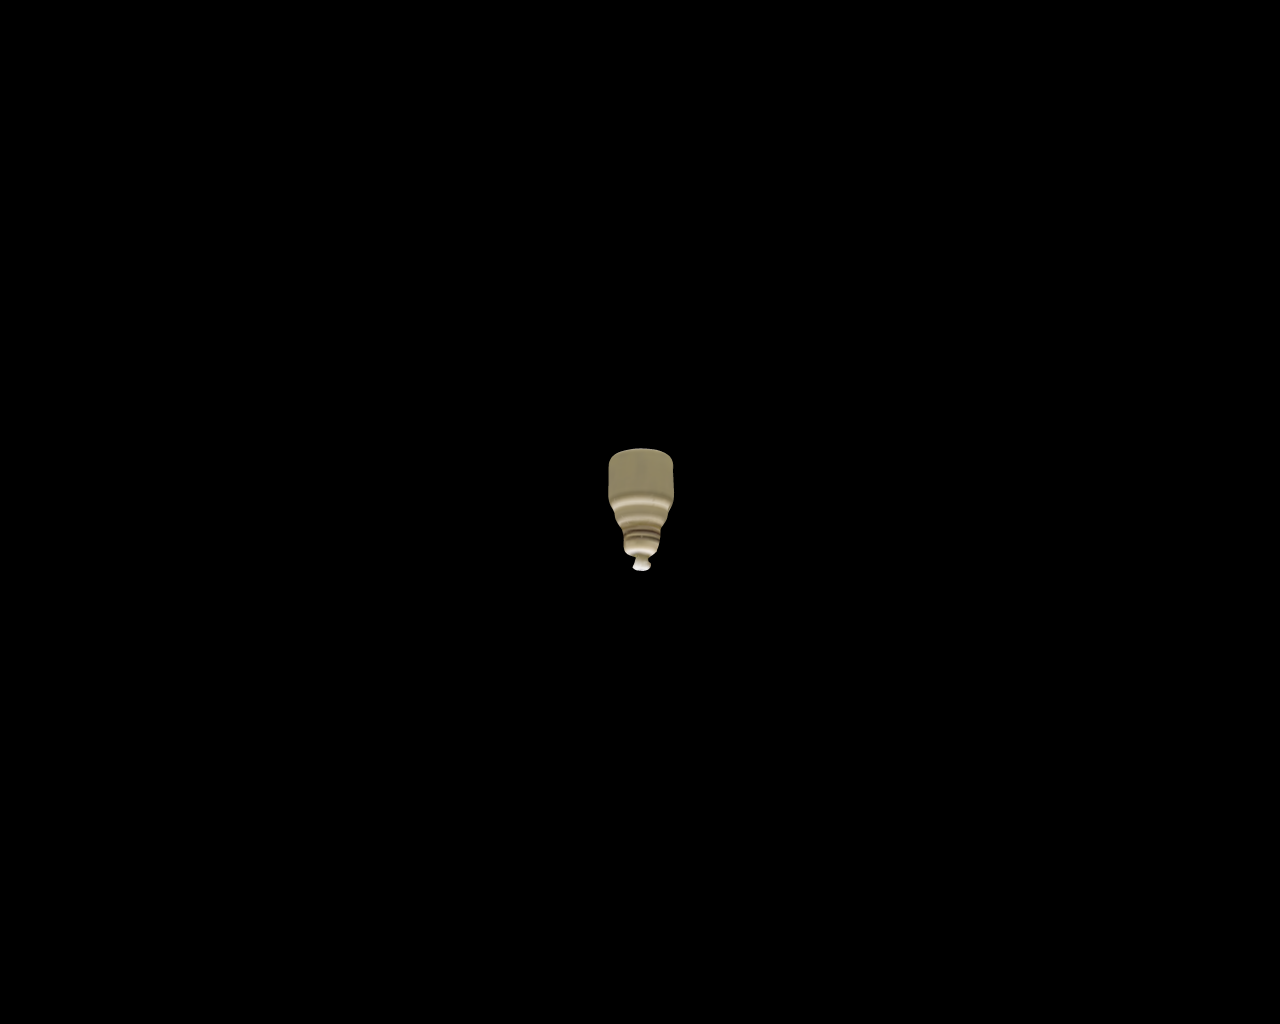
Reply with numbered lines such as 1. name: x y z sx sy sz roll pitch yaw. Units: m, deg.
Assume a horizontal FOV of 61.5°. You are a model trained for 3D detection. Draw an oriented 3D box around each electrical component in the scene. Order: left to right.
1. electrical component: 0.001 -0.003 0.650 0.040 0.078 0.040 0 -18 0
